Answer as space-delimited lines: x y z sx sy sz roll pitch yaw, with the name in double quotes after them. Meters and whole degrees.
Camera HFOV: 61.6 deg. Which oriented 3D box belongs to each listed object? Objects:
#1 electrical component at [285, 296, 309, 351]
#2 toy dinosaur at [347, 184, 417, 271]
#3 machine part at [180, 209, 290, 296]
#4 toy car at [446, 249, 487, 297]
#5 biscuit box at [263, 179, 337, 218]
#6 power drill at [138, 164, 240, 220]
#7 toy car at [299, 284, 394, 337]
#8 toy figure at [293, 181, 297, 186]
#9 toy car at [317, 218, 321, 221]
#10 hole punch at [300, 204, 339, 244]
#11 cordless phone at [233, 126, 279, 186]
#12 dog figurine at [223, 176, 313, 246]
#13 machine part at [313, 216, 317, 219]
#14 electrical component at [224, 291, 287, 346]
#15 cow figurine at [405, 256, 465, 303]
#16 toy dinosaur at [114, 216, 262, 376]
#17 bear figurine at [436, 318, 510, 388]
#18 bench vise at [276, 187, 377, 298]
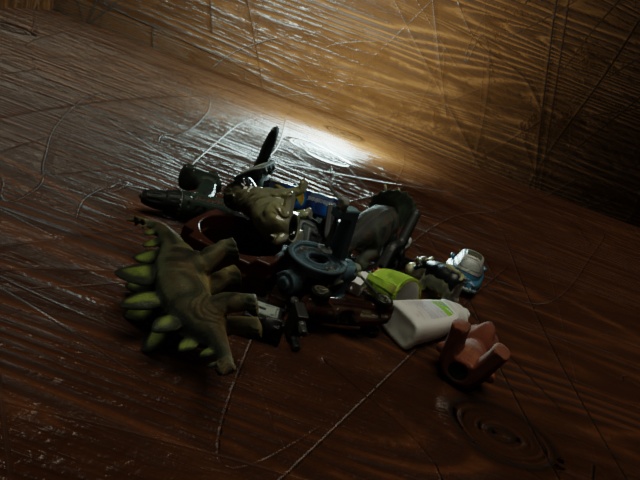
-0.043 0.145 0.949 0.021 0.063 0.094 10 33 -23 "electrical component"
0.134 -0.029 1.335 0.131 0.192 0.405 24 21 16 "toy dinosaur"
-0.172 0.024 1.093 0.201 0.087 0.201 25 21 9 "machine part"
0.387 0.076 1.424 0.109 0.102 0.161 24 21 11 "toy car"
-0.052 -0.104 1.413 0.202 0.059 0.063 14 -4 -21 "biscuit box"
-0.310 -0.113 1.299 0.232 0.086 0.207 14 19 -18 "power drill"
0.053 0.138 1.016 0.202 0.089 0.053 11 24 -24 "toy car"
-0.101 -0.137 1.555 0.058 0.064 0.154 -8 2 31 "toy figure"
-0.053 -0.096 1.483 0.202 0.073 0.056 11 20 -21 "toy car"
-0.002 -0.004 1.183 0.092 0.115 0.142 -9 47 15 "hole punch"
-0.169 -0.240 1.571 0.089 0.184 0.146 28 23 7 "cordless phone"
-0.129 -0.055 1.106 0.191 0.121 0.172 4 28 17 "dog figurine"
-0.054 -0.041 1.360 0.084 0.039 0.139 -1 5 19 "machine part"
-0.119 0.133 0.936 0.119 0.047 0.075 16 22 -9 "electrical component"
0.279 0.083 1.323 0.068 0.098 0.168 -7 34 -37 "cow figurine"
-0.222 0.065 0.868 0.198 0.104 0.472 -13 33 -18 "toy dinosaur"
0.310 0.202 1.044 0.120 0.131 0.196 35 32 22 "bear figurine"
0.026 0.026 1.049 0.223 0.240 0.129 1 30 -36 "bench vise"
